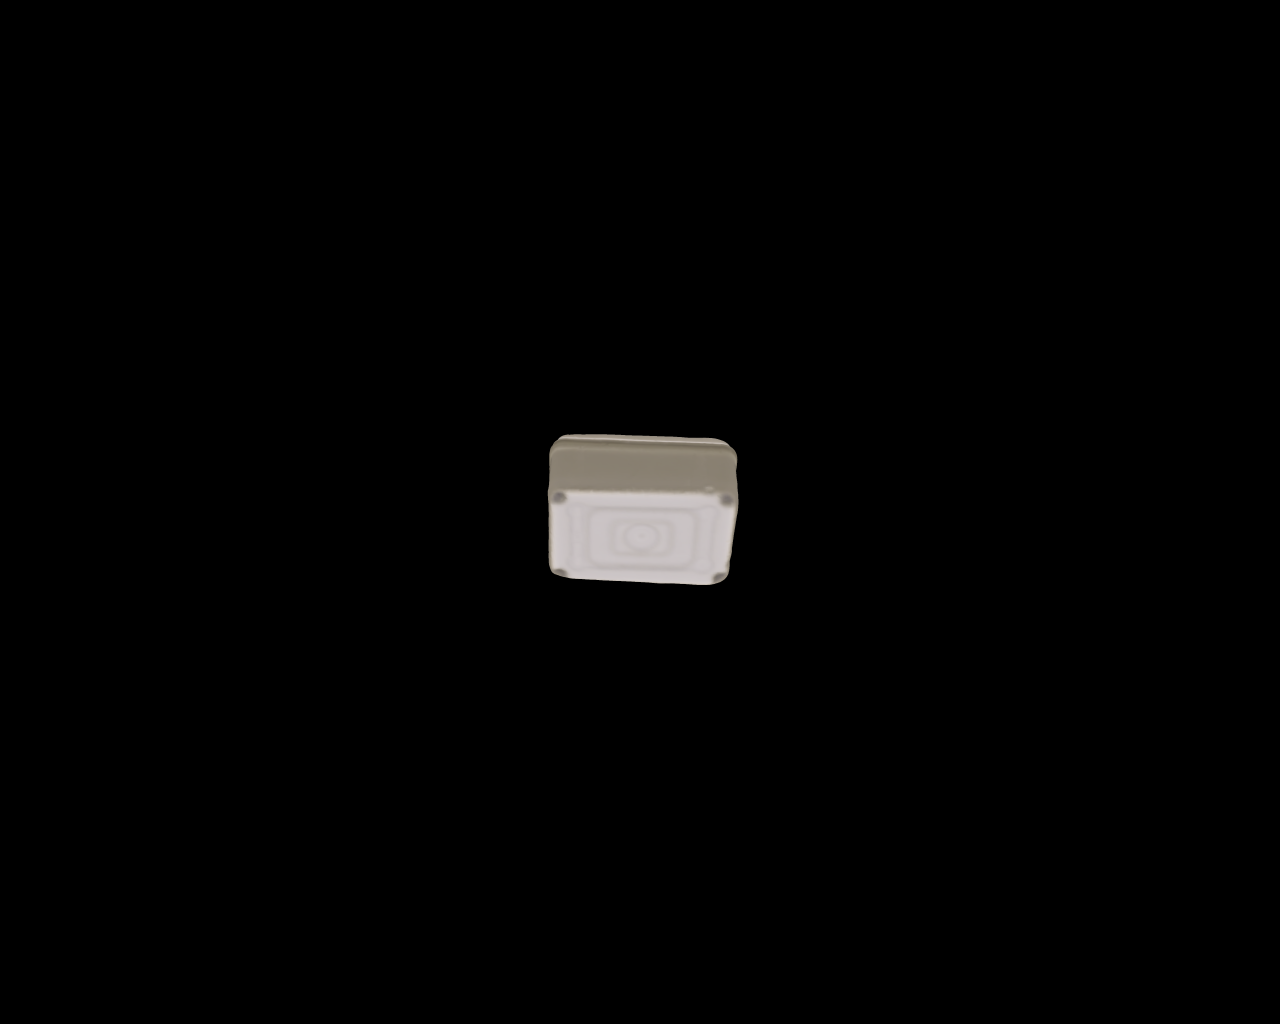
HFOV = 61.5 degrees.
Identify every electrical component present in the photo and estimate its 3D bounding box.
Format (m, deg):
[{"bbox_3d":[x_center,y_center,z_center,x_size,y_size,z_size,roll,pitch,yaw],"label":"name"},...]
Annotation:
[{"bbox_3d":[0.001,-0.003,0.650,0.113,0.078,0.057,2,40,-2],"label":"electrical component"}]
